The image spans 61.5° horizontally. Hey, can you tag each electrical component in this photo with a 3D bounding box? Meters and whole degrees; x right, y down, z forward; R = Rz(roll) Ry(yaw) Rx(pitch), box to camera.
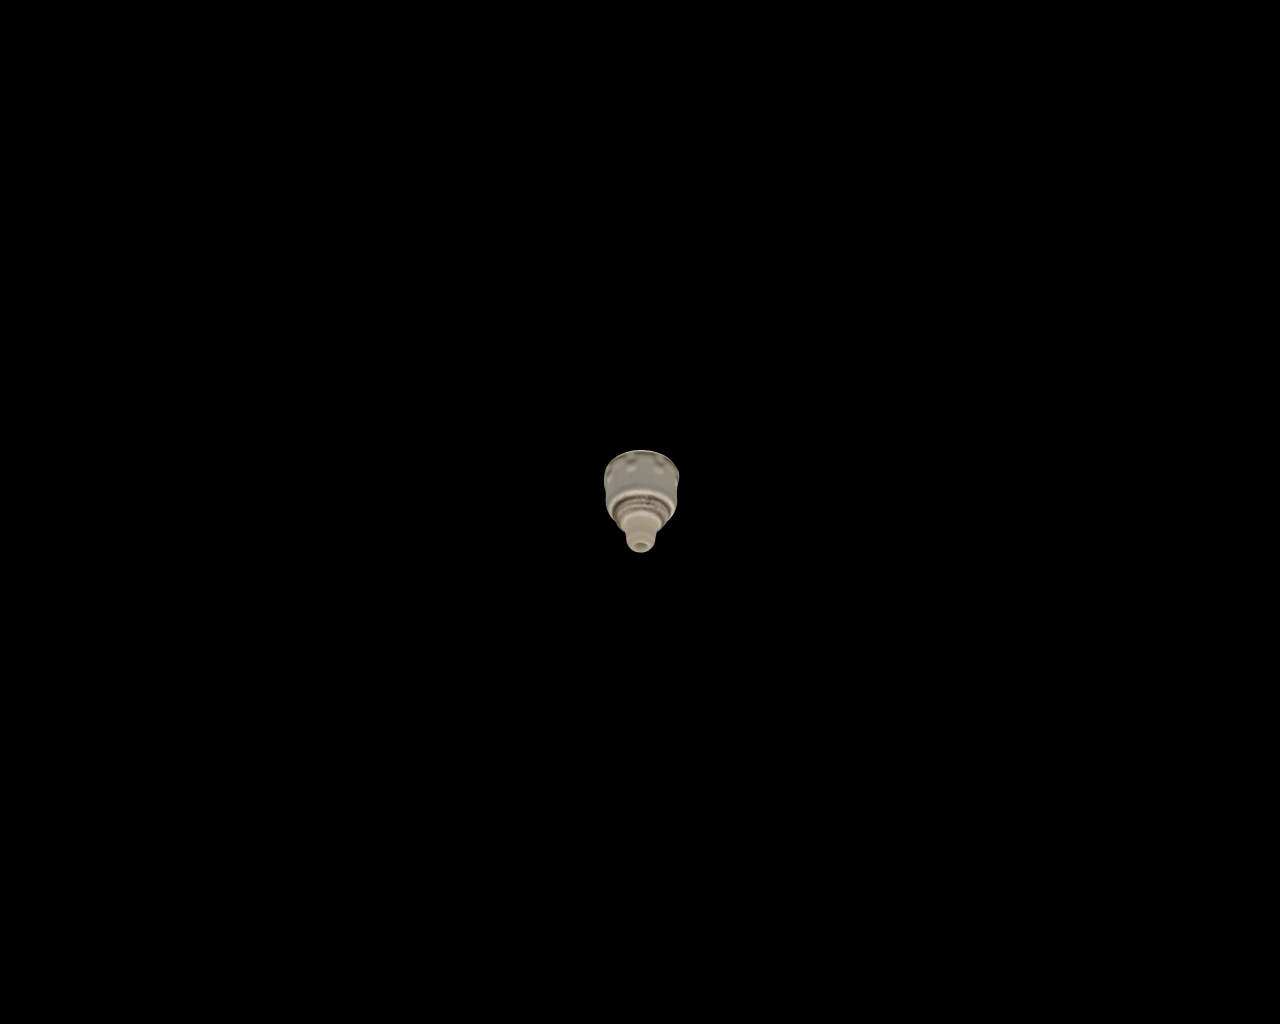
[{"bbox_3d":[0.001,-0.003,0.650,0.048,0.062,0.048,0,-38,0],"label":"electrical component"}]
